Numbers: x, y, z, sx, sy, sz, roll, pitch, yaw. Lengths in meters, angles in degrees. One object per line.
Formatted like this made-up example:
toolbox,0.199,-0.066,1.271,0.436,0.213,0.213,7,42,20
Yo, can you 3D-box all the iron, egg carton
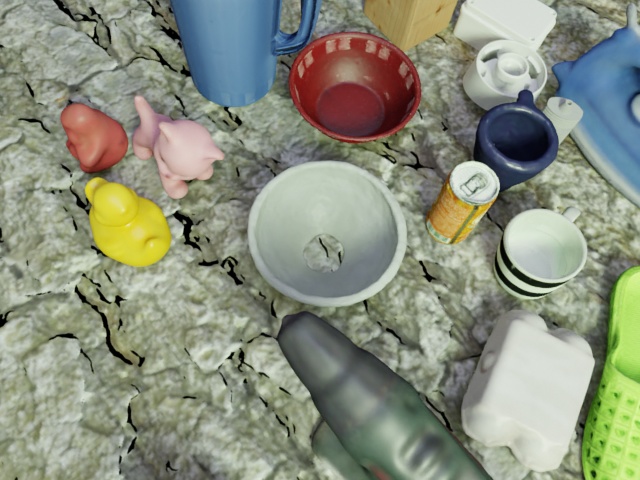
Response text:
iron,0.397,-0.147,0.682,0.119,0.141,0.258,-22,70,-13
egg carton,0.209,0.148,0.579,0.107,0.069,0.150,26,67,6

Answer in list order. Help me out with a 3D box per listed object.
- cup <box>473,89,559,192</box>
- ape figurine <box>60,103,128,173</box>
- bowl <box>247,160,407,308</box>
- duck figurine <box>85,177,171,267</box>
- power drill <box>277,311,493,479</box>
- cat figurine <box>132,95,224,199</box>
cup,0.220,-0.110,0.676,0.091,0.095,0.118,17,67,2
ape figurine,-0.259,-0.120,0.639,0.076,0.092,0.078,-2,67,-5
bowl,0.006,0.002,0.620,0.167,0.075,0.167,2,67,-4
duck figurine,-0.207,-0.024,0.606,0.104,0.086,0.078,41,70,12
power drill,0.048,0.168,0.480,0.229,0.208,0.076,41,70,12
cat figurine,-0.161,-0.108,0.629,0.067,0.118,0.127,-39,75,-18
